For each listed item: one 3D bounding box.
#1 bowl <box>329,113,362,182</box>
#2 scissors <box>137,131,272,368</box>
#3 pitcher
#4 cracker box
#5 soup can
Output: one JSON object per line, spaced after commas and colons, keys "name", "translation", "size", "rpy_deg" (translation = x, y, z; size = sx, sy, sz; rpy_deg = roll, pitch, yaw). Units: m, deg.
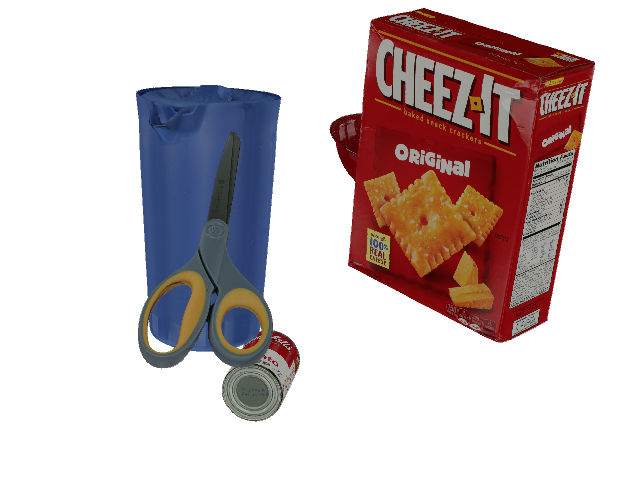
{"name": "bowl", "translation": [0.085, -0.091, 1.210], "size": [0.162, 0.055, 0.162], "rpy_deg": [8, 27, -4]}
{"name": "scissors", "translation": [-0.057, 0.009, 0.735], "size": [0.096, 0.201, 0.016], "rpy_deg": [20, -35, 8]}
{"name": "pitcher", "translation": [-0.102, -0.027, 1.019], "size": [0.149, 0.243, 0.145], "rpy_deg": [-3, 16, -20]}
{"name": "cracker box", "translation": [0.105, -0.051, 0.816], "size": [0.071, 0.214, 0.164], "rpy_deg": [-21, 36, -39]}
{"name": "soup can", "translation": [-0.065, 0.148, 1.172], "size": [0.068, 0.068, 0.102], "rpy_deg": [0, 16, 10]}
